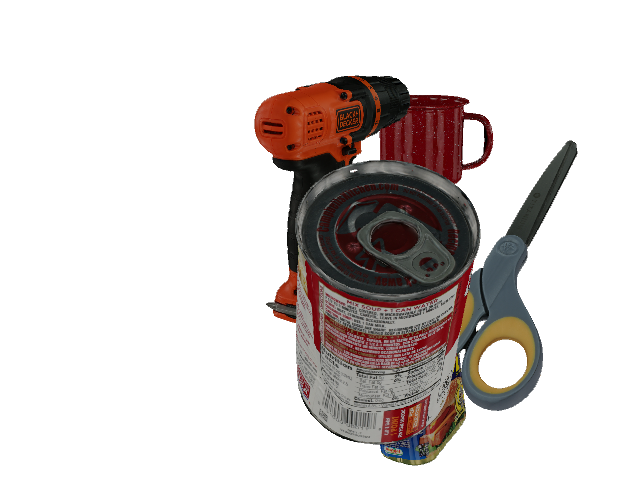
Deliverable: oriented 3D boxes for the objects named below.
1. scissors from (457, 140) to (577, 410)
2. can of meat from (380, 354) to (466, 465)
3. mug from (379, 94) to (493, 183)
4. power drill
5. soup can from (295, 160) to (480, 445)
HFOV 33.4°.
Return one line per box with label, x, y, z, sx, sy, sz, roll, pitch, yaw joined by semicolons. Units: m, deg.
scissors;0.119;0.021;0.611;0.201;0.016;0.096;-42;50;-19
can of meat;0.087;0.135;0.934;0.058;0.084;0.101;4;24;32
mug;0.112;-0.098;1.054;0.117;0.081;0.093;1;15;10
power drill;0.015;-0.036;0.852;0.057;0.188;0.184;9;18;35
soup can;0.024;0.028;0.426;0.068;0.068;0.102;0;-42;-1
